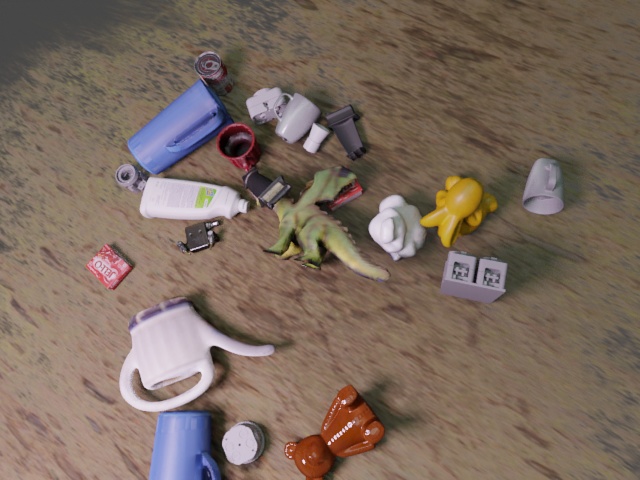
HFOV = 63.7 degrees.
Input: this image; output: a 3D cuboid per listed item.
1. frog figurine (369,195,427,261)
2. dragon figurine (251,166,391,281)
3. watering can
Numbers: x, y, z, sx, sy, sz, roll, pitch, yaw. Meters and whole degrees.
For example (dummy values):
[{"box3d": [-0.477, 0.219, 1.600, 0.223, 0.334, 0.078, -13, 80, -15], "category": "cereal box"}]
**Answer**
[{"box3d": [0.164, -0.032, 1.079, 0.122, 0.157, 0.139, -7, 74, 6], "category": "frog figurine"}, {"box3d": [0.003, -0.056, 1.103, 0.411, 0.120, 0.245, 11, 74, 34], "category": "dragon figurine"}, {"box3d": [-0.280, 0.223, 1.110, 0.347, 0.103, 0.227, -25, 71, 2], "category": "watering can"}]
